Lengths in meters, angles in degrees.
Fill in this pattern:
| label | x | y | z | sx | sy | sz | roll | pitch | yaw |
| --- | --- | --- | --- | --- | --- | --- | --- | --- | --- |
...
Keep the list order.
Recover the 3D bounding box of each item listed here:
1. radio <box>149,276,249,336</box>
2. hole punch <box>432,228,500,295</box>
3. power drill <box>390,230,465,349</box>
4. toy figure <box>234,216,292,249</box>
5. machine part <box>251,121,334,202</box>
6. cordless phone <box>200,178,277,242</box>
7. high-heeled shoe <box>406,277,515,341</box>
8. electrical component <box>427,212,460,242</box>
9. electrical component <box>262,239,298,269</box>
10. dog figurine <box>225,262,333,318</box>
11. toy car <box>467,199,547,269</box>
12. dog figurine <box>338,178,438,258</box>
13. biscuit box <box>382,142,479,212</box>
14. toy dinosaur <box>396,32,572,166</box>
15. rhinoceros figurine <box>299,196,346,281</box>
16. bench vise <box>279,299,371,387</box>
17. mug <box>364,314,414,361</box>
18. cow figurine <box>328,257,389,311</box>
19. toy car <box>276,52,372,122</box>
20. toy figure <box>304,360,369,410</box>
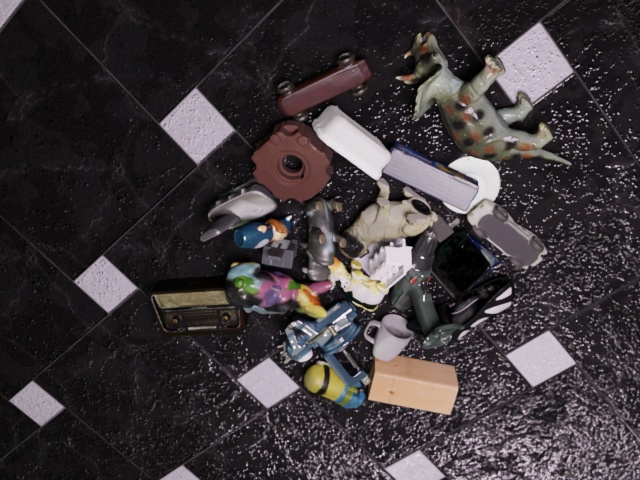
| label | x | y | z | sx | sy | sz | roll | pitch | yaw |
| --- | --- | --- | --- | --- | --- | --- | --- | --- | --- |
| radio | -0.295 | 0.164 | 1.336 | 0.230 | 0.073 | 0.131 | -4 | 113 | 9 |
| hole punch | 0.328 | 0.050 | 1.216 | 0.142 | 0.092 | 0.116 | -49 | 64 | 28 |
| power drill | 0.232 | 0.120 | 1.176 | 0.086 | 0.207 | 0.231 | -11 | 147 | -26 |
| toy figure | -0.120 | -0.017 | 1.204 | 0.064 | 0.154 | 0.057 | 6 | 105 | 47 |
| machine part | -0.059 | -0.163 | 1.156 | 0.179 | 0.056 | 0.179 | 4 | 128 | 5 |
| cordless phone | -0.183 | -0.057 | 1.166 | 0.147 | 0.184 | 0.088 | -23 | 105 | 16 |
| high-heeled shoe | 0.327 | 0.154 | 1.245 | 0.249 | 0.086 | 0.145 | -8 | 133 | -9 |
| electrical component | 0.267 | -0.030 | 1.215 | 0.094 | 0.021 | 0.063 | -38 | 104 | 20 |
| electrical component | -0.094 | 0.034 | 1.232 | 0.075 | 0.119 | 0.047 | 8 | 114 | 0 |
| dog figurine | -0.086 | 0.119 | 1.234 | 0.219 | 0.191 | 0.108 | 4 | 73 | 20 |
| toy car | 0.414 | -0.010 | 1.188 | 0.201 | 0.056 | 0.073 | 36 | 119 | -14 |
| dog figurine | 0.147 | -0.020 | 1.204 | 0.172 | 0.121 | 0.190 | 27 | 128 | -3 |
| biscuit box | 0.232 | -0.136 | 1.138 | 0.203 | 0.059 | 0.062 | 26 | 115 | 3 |
| toy dinosaur | 0.320 | -0.237 | 1.072 | 0.192 | 0.131 | 0.404 | -33 | 111 | 32 |
| rhinoceros figurine | -0.002 | -0.004 | 1.194 | 0.073 | 0.112 | 0.190 | -1 | 88 | -36 |
| bench vise | 0.027 | 0.269 | 1.303 | 0.224 | 0.129 | 0.240 | -39 | 96 | -11 |
| mug | 0.160 | 0.244 | 1.318 | 0.109 | 0.081 | 0.107 | 16 | 124 | -7 |
| cow figurine | 0.075 | 0.103 | 1.274 | 0.167 | 0.068 | 0.098 | 25 | 120 | -4 |
| toy car | 0.006 | -0.313 | 1.102 | 0.202 | 0.053 | 0.089 | -23 | 125 | 14 |
| toy figure | 0.044 | 0.378 | 1.384 | 0.180 | 0.089 | 0.082 | 35 | 106 | -6 |
